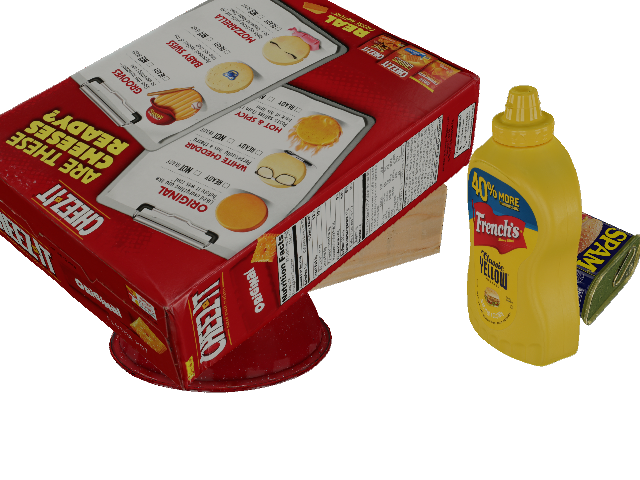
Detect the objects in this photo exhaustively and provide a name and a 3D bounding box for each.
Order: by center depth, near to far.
[{"bbox_3d":[-0.047,-0.045,0.558,0.164,0.072,0.213,34,57,30],"label":"cracker box"},{"bbox_3d":[0.140,-0.014,0.742,0.058,0.192,0.096,-16,29,-21],"label":"mustard bottle"},{"bbox_3d":[-0.071,0.048,0.768,0.162,0.055,0.162,1,21,-1],"label":"bowl"},{"bbox_3d":[0.233,0.018,0.978,0.084,0.057,0.101,28,47,28],"label":"can of meat"},{"bbox_3d":[0.014,-0.018,1.089,0.205,0.090,0.091,-16,40,-21],"label":"wood block"}]
